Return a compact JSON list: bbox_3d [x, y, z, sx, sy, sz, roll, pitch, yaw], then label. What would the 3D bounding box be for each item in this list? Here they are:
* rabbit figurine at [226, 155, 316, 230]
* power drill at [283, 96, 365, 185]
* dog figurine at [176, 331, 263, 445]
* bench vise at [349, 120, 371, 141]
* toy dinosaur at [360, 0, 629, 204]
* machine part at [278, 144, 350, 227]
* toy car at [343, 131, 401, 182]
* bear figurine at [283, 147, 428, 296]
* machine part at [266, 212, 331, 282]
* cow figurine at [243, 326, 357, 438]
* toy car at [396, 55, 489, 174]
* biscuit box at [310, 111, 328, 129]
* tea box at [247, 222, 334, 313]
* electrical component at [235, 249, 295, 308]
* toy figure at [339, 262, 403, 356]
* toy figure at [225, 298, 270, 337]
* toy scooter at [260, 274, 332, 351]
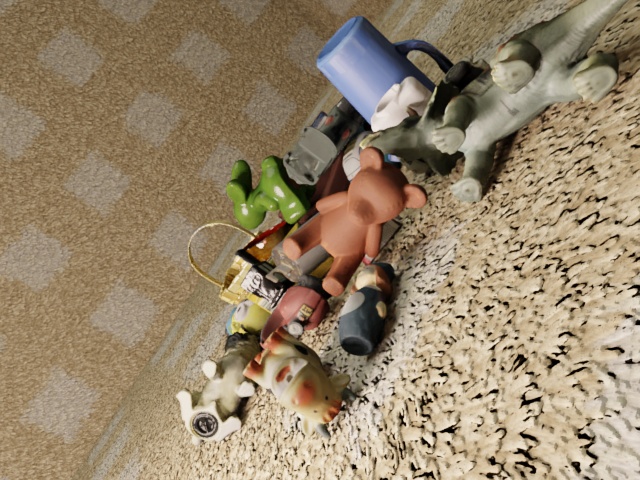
[{"bbox_3d":[-0.118,-0.082,1.082,0.170,0.159,0.121,-33,32,30],"label":"rabbit figurine"},{"bbox_3d":[0.019,-0.200,1.001,0.232,0.086,0.207,-51,7,33],"label":"power drill"},{"bbox_3d":[-0.171,0.268,0.994,0.172,0.121,0.190,-50,0,8],"label":"dog figurine"},{"bbox_3d":[0.128,-0.286,1.172,0.223,0.129,0.240,-63,-4,0],"label":"bench vise"},{"bbox_3d":[0.231,-0.184,0.649,0.405,0.131,0.192,-36,23,39],"label":"toy dinosaur"},{"bbox_3d":[0.006,-0.104,1.175,0.201,0.087,0.201,-12,57,56],"label":"machine part"},{"bbox_3d":[0.096,-0.154,1.046,0.161,0.103,0.109,-60,13,-28],"label":"toy car"},{"bbox_3d":[0.048,-0.024,0.740,0.132,0.120,0.196,-47,0,-30],"label":"bear figurine"},{"bbox_3d":[-0.002,-0.003,0.962,0.243,0.079,0.079,-40,6,-26],"label":"machine part"},{"bbox_3d":[-0.027,0.176,0.678,0.085,0.127,0.195,-56,-1,-7],"label":"cow figurine"},{"bbox_3d":[0.199,-0.197,0.851,0.201,0.073,0.056,-53,14,8],"label":"toy car"},{"bbox_3d":[0.049,-0.242,1.283,0.063,0.059,0.202,-53,-24,13],"label":"biscuit box"},{"bbox_3d":[-0.056,0.063,1.050,0.169,0.098,0.068,-50,14,13],"label":"tea box"},{"bbox_3d":[-0.110,0.068,0.978,0.047,0.119,0.075,-60,-7,12],"label":"electrical component"},{"bbox_3d":[0.066,0.077,0.695,0.064,0.057,0.154,-3,39,23],"label":"toy figure"},{"bbox_3d":[-0.147,0.173,1.137,0.180,0.089,0.082,130,153,-59],"label":"toy figure"},{"bbox_3d":[-0.048,0.134,0.888,0.135,0.075,0.184,-58,6,-23],"label":"toy scooter"}]
